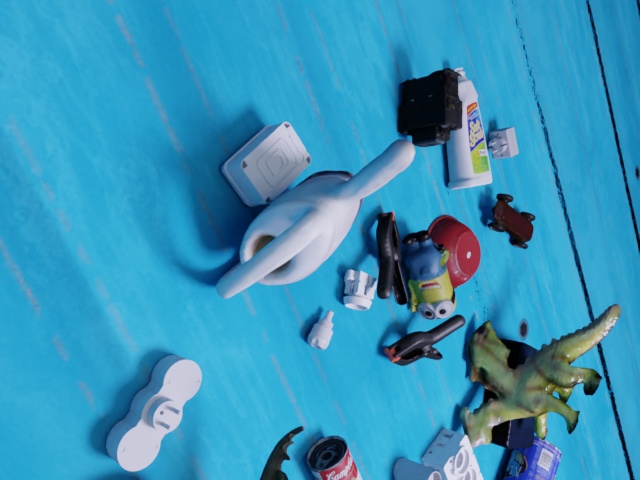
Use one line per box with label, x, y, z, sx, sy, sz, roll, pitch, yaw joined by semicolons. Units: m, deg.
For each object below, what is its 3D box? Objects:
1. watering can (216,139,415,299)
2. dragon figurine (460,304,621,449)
watering can;0.002;-0.034;0.669;0.104;0.343;0.228;51;29;-5
dragon figurine;0.431;0.262;1.080;0.413;0.244;0.121;-59;169;-9
